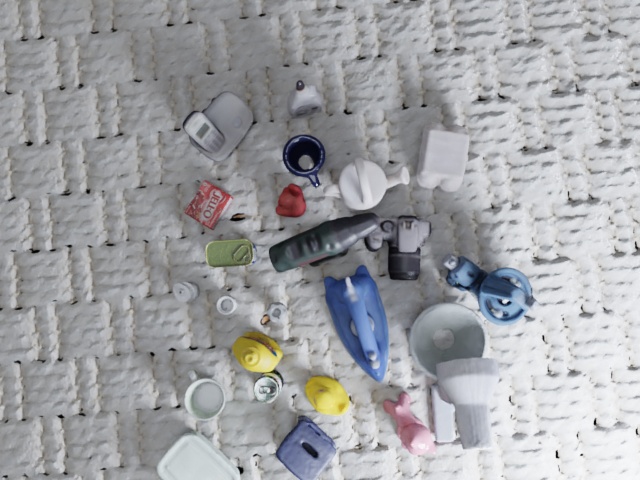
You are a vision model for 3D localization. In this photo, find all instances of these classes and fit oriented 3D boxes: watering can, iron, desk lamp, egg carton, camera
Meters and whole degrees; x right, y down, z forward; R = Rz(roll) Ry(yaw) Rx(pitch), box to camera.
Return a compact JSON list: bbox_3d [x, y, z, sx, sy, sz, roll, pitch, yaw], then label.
[{"bbox_3d":[0.096,-0.121,1.197,0.173,0.194,0.101,-32,85,-1],"label":"watering can"},{"bbox_3d":[0.092,0.186,1.201,0.118,0.141,0.258,-19,86,0],"label":"iron"},{"bbox_3d":[0.293,0.326,1.149,0.118,0.213,0.203,-4,86,2],"label":"desk lamp"},{"bbox_3d":[0.270,-0.183,1.258,0.107,0.069,0.150,8,86,2],"label":"egg carton"},{"bbox_3d":[0.166,0.018,1.231,0.143,0.101,0.137,2,86,2],"label":"camera"}]

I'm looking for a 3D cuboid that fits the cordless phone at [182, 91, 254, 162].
[{"bbox_3d":[-0.221,-0.255,1.220,0.094,0.185,0.148,34,88,4],"label":"cordless phone"}]

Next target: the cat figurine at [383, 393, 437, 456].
[{"bbox_3d":[0.188,0.393,1.196,0.067,0.118,0.128,-30,85,0],"label":"cat figurine"}]

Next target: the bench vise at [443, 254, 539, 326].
[{"bbox_3d":[0.344,0.105,1.160,0.207,0.220,0.121,15,86,3],"label":"bench vise"}]

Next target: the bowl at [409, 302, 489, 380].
[{"bbox_3d":[0.270,0.216,1.227,0.167,0.075,0.167,0,86,2],"label":"bowl"}]

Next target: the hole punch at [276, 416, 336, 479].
[{"bbox_3d":[-0.029,0.443,1.212,0.108,0.091,0.101,41,88,4],"label":"hole punch"}]

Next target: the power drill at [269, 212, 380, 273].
[{"bbox_3d":[0.011,0.004,1.183,0.229,0.208,0.075,-22,85,0],"label":"power drill"}]

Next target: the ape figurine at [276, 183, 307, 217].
[{"bbox_3d":[-0.067,-0.084,1.250,0.078,0.092,0.076,-41,86,-1],"label":"ape figurine"}]

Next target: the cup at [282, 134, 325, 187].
[{"bbox_3d":[-0.027,-0.165,1.253,0.091,0.095,0.118,-24,85,0],"label":"cup"}]

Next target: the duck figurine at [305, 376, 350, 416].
[{"bbox_3d":[0.015,0.338,1.220,0.104,0.086,0.077,33,88,4],"label":"duck figurine"}]

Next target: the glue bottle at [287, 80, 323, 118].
[{"bbox_3d":[-0.036,-0.307,1.224,0.078,0.173,0.037,-14,85,1],"label":"glue bottle"}]
